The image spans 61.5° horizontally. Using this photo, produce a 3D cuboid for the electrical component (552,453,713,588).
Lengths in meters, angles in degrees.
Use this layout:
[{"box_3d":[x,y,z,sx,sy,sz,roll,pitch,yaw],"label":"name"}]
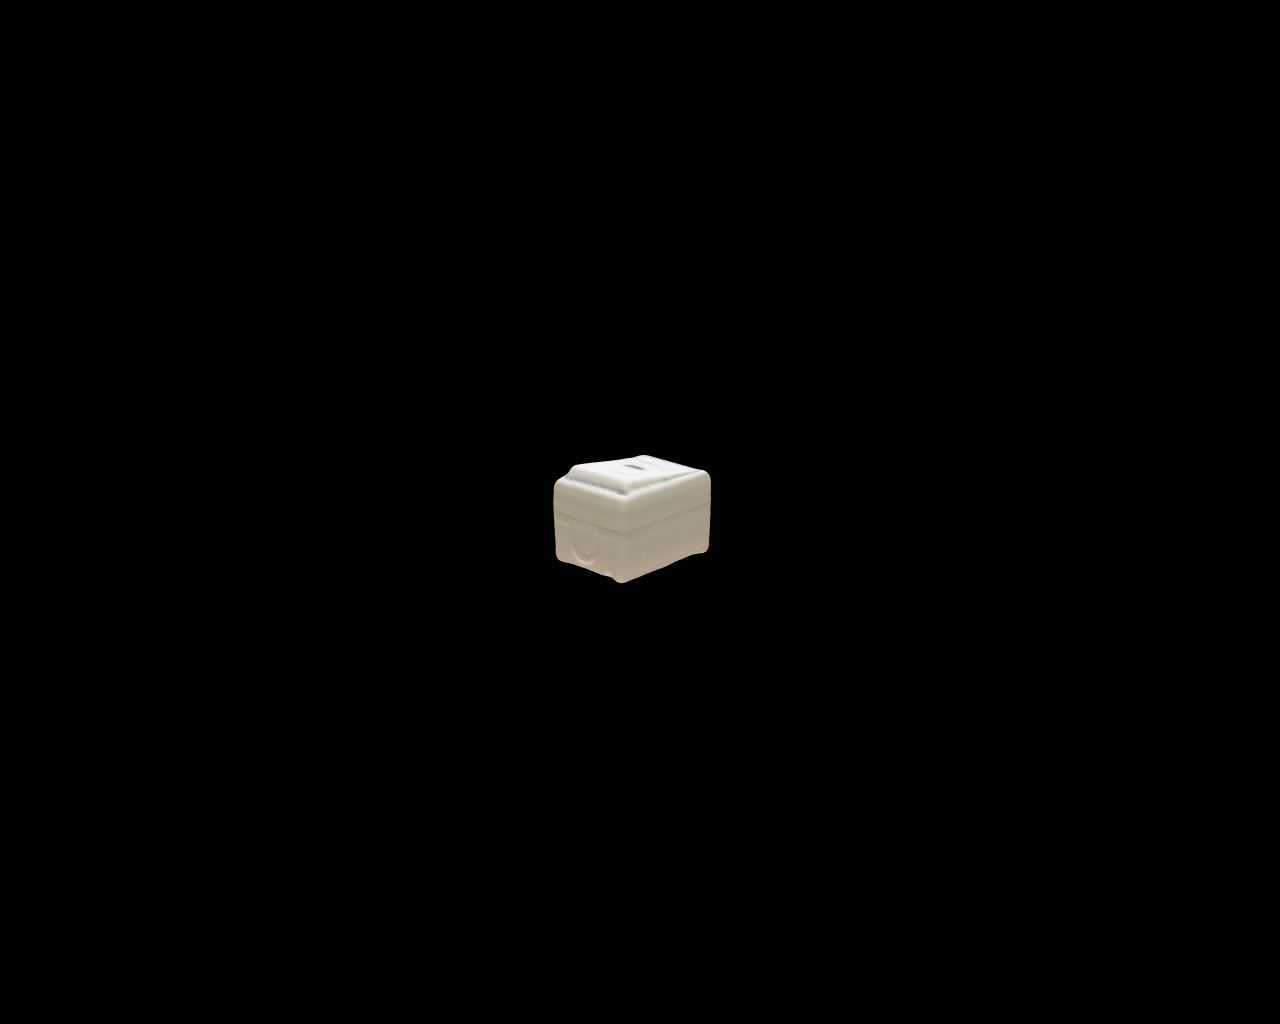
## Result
[{"box_3d":[0.001,-0.003,0.650,0.062,0.061,0.096,18,26,41],"label":"electrical component"}]
